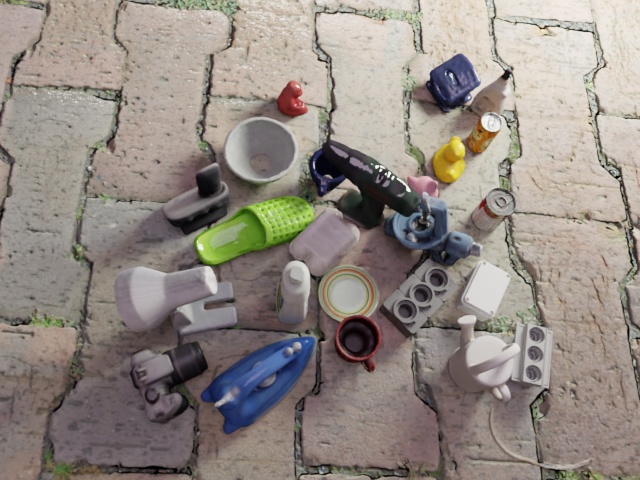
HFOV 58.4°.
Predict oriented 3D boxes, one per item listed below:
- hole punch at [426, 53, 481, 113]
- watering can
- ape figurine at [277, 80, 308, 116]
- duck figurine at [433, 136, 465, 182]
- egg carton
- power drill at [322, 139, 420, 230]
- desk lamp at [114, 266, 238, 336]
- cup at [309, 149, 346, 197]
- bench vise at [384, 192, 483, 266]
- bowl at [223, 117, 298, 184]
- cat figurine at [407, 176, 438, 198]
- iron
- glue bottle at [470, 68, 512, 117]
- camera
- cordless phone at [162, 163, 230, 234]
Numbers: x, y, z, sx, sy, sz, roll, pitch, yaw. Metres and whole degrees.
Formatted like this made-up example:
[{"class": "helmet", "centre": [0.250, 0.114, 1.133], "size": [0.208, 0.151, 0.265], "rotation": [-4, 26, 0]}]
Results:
[{"class": "hole punch", "centre": [0.330, -0.390, 1.420], "size": [0.101, 0.091, 0.108], "rotation": [-24, 74, -13]}, {"class": "watering can", "centre": [0.325, 0.236, 1.136], "size": [0.172, 0.194, 0.101], "rotation": [41, 72, 10]}, {"class": "ape figurine", "centre": [-0.064, -0.343, 1.364], "size": [0.076, 0.092, 0.078], "rotation": [-2, 70, -6]}, {"class": "duck figurine", "centre": [0.312, -0.194, 1.349], "size": [0.077, 0.086, 0.104], "rotation": [11, 69, -1]}, {"class": "egg carton", "centre": [0.012, 0.004, 1.257], "size": [0.107, 0.069, 0.150], "rotation": [41, 72, 10]}, {"class": "power drill", "centre": [0.097, -0.107, 1.231], "size": [0.229, 0.208, 0.076], "rotation": [28, 70, 5]}, {"class": "desk lamp", "centre": [-0.273, 0.112, 1.113], "size": [0.203, 0.213, 0.118], "rotation": [-10, 71, -9]}, {"class": "cup", "centre": [0.015, -0.137, 1.295], "size": [0.091, 0.095, 0.118], "rotation": [16, 69, 1]}, {"class": "bench vise", "centre": [0.253, -0.036, 1.214], "size": [0.207, 0.220, 0.121], "rotation": [7, 69, -3]}, {"class": "bowl", "centre": [-0.135, -0.192, 1.311], "size": [0.167, 0.075, 0.167], "rotation": [2, 70, -5]}, {"class": "cat figurine", "centre": [0.243, -0.088, 1.287], "size": [0.067, 0.118, 0.127], "rotation": [-27, 75, -14]}, {"class": "iron", "centre": [-0.105, 0.257, 1.115], "size": [0.259, 0.141, 0.118], "rotation": [-37, 77, -16]}, {"class": "glue bottle", "centre": [0.421, -0.353, 1.371], "size": [0.078, 0.173, 0.037], "rotation": [42, 72, 10]}, {"class": "camera", "centre": [-0.287, 0.265, 1.116], "size": [0.137, 0.101, 0.143], "rotation": [-22, 74, -13]}, {"class": "cordless phone", "centre": [-0.265, -0.099, 1.206], "size": [0.148, 0.185, 0.094], "rotation": [-32, 76, -15]}]
